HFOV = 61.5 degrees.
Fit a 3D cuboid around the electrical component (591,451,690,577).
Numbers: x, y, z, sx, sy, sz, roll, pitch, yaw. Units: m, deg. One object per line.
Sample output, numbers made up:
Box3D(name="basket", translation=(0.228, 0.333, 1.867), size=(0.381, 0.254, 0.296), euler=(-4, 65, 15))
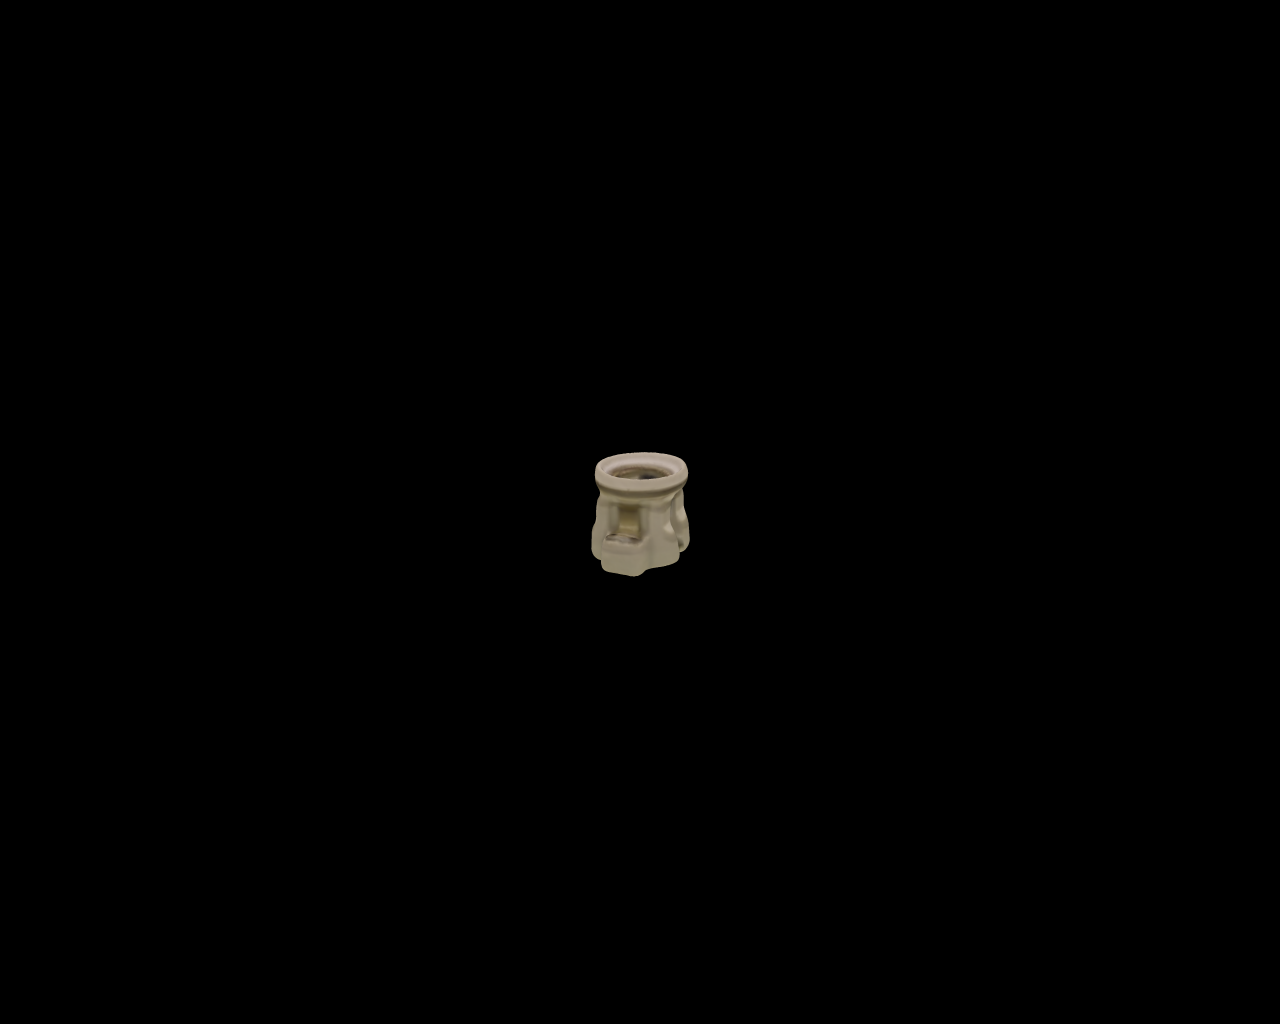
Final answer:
Box3D(name="electrical component", translation=(0.001, -0.003, 0.650), size=(0.058, 0.056, 0.078), euler=(7, 22, 18))
